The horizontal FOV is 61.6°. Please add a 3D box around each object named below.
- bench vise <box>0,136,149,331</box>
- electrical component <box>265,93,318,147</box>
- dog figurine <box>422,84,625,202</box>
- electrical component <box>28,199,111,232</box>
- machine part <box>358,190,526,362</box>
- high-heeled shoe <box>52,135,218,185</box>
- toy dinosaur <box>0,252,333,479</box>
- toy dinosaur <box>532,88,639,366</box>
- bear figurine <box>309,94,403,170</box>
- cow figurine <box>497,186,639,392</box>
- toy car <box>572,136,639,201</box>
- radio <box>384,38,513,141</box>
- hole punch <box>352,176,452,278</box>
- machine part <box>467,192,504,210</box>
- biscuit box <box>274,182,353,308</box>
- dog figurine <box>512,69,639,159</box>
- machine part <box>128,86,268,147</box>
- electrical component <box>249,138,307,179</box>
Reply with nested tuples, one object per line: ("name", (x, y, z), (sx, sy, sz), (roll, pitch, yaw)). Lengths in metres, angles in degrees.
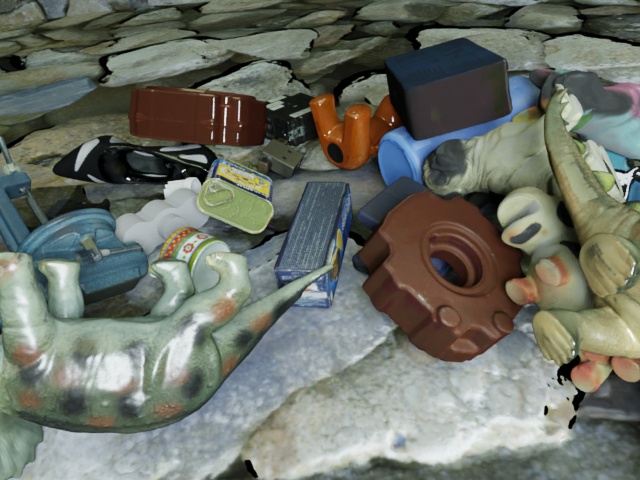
("bench vise", (-0.331, 0.008, 0.620), (0.223, 0.128, 0.241), (-25, 71, -37))
("electrical component", (-0.053, -0.231, 1.018), (0.115, 0.058, 0.134), (-26, 38, -29))
("dog figurine", (0.230, -0.065, 0.631), (0.121, 0.190, 0.172), (9, 58, -50))
("electrical component", (-0.341, -0.013, 0.733), (0.119, 0.074, 0.048), (-4, 35, 9))
("machine part", (0.129, 0.029, 0.545), (0.179, 0.056, 0.179), (11, 52, -15))
("high-heeled shoe", (-0.290, -0.109, 0.858), (0.249, 0.086, 0.145), (-17, 40, -18))
("toy dinosaur", (-0.175, 0.107, 0.485), (0.405, 0.192, 0.131), (1, -4, -14))
("toy dinosaur", (0.266, 0.048, 0.407), (0.198, 0.105, 0.471), (-6, 61, -27))
("bear figurine", (0.094, -0.198, 0.889), (0.196, 0.131, 0.120), (-33, 44, -25))
("cow figurine", (0.244, 0.029, 0.512), (0.127, 0.085, 0.195), (-22, 70, -34))
("toy car", (0.336, -0.073, 0.691), (0.162, 0.109, 0.103), (15, 15, 16))
("radio", (0.168, -0.214, 0.739), (0.131, 0.073, 0.230), (-14, 28, 6))
("hole punch", (0.110, -0.008, 0.642), (0.116, 0.092, 0.142), (23, 40, 30))
("machine part", (0.222, -0.060, 0.718), (0.139, 0.084, 0.039), (-38, 67, -21))
("biscuit box", (-0.001, -0.002, 0.672), (0.063, 0.059, 0.203), (1, 35, 12))
("dog figurine", (0.378, -0.157, 0.721), (0.219, 0.108, 0.191), (22, -1, 21))
("machine part", (-0.204, -0.212, 0.922), (0.201, 0.087, 0.201), (8, 14, 12))
("electrical component", (-0.072, -0.132, 0.893), (0.078, 0.045, 0.102), (25, 40, -5))
